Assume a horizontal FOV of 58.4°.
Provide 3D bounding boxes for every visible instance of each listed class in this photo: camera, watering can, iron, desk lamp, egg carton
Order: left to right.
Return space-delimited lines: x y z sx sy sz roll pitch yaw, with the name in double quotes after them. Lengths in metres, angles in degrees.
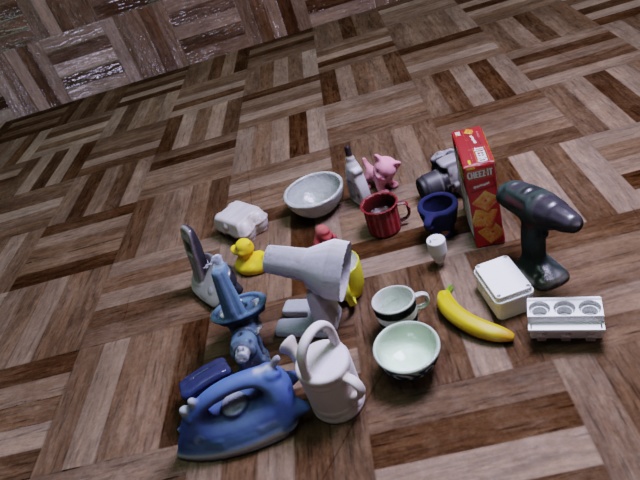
-0.157 0.295 1.011 0.258 0.142 0.118 -23 36 -5 "iron"
-0.217 -0.050 1.560 0.149 0.069 0.107 17 49 40 "egg carton"
-0.019 0.094 1.151 0.202 0.214 0.118 -4 38 20 "desk lamp"
0.001 0.220 0.991 0.172 0.194 0.101 -1 40 25 "watering can"
0.306 -0.165 1.441 0.137 0.101 0.143 -22 35 -3 "camera"

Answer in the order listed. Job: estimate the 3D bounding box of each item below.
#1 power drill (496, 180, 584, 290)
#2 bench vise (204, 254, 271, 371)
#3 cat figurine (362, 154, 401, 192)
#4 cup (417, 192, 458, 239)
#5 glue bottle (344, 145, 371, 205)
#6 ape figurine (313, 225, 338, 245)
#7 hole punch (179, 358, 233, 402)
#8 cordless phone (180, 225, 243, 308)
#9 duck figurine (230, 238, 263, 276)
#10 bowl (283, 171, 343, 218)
0.420 -0.012 1.090 0.075 0.209 0.229 -24 36 -6 "power drill"
-0.157 0.143 1.145 0.121 0.220 0.206 -29 36 -13 "bench vise"
0.160 -0.187 1.523 0.067 0.118 0.127 -38 39 -23 "cat figurine"
0.268 -0.040 1.297 0.091 0.095 0.118 7 43 32 "cup"
0.091 -0.168 1.483 0.037 0.173 0.078 -30 37 -14 "glue bottle"
0.012 0.005 1.360 0.075 0.092 0.078 17 49 40 "ape figurine"
-0.220 0.277 1.108 0.109 0.091 0.100 -31 37 -15 "hole punch"
-0.269 0.058 1.341 0.094 0.185 0.147 -39 40 -25 "cordless phone"
-0.174 0.035 1.413 0.104 0.086 0.077 2 41 27 "duck figurine"
-0.010 -0.110 1.538 0.167 0.075 0.167 -13 36 10 "bowl"
